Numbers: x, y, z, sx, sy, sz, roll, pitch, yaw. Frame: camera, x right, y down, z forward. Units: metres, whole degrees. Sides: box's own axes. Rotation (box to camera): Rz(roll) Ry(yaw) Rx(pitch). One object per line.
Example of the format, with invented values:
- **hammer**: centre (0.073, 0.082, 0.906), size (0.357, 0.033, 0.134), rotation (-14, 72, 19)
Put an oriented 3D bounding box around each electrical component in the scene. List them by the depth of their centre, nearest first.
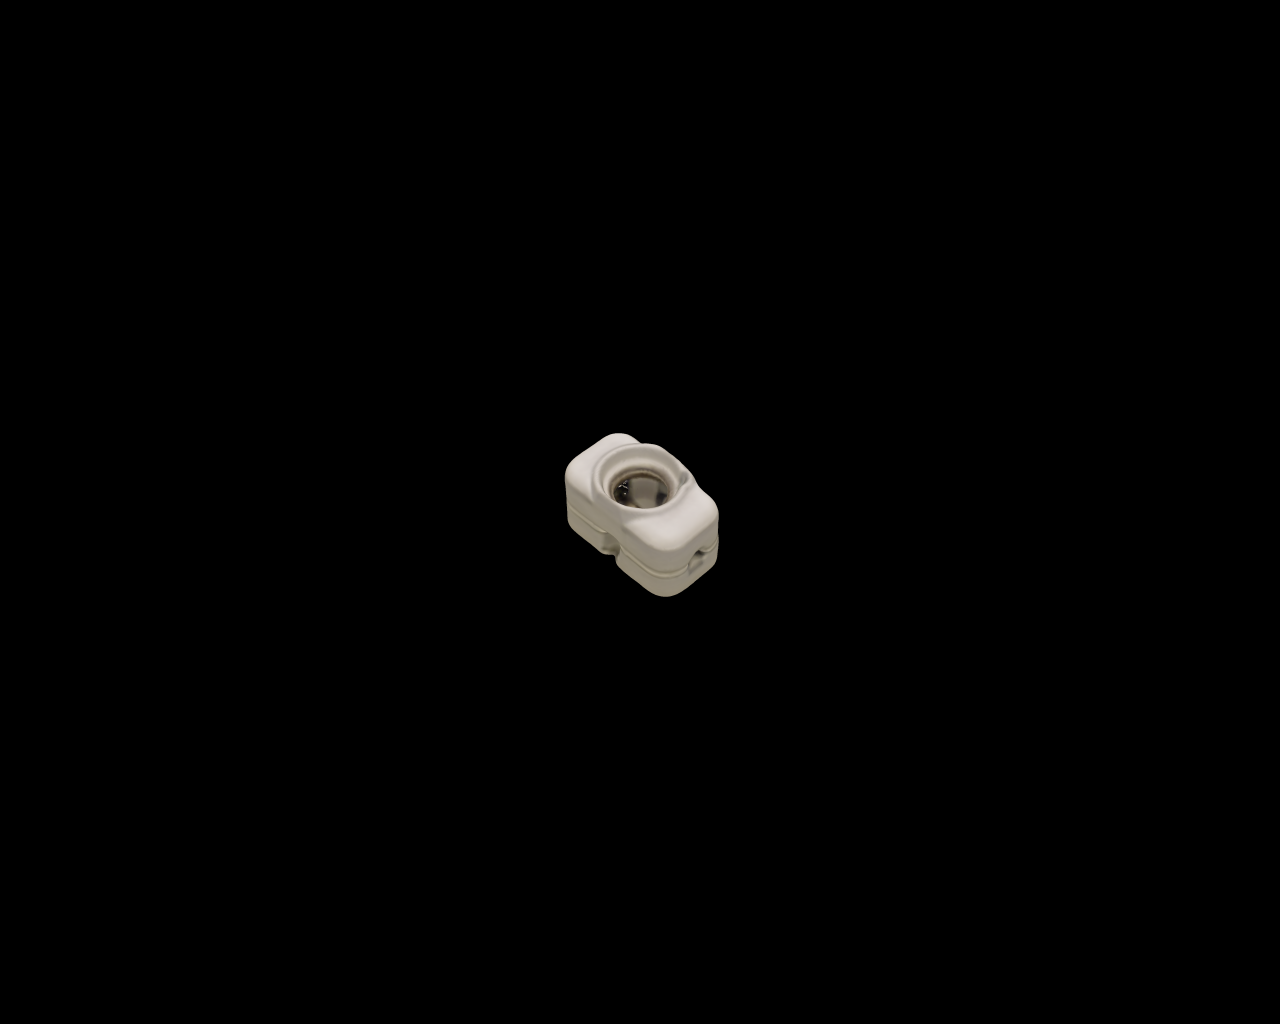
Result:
- **electrical component**: centre (0.001, -0.003, 0.650), size (0.054, 0.059, 0.095), rotation (-36, 58, -27)
